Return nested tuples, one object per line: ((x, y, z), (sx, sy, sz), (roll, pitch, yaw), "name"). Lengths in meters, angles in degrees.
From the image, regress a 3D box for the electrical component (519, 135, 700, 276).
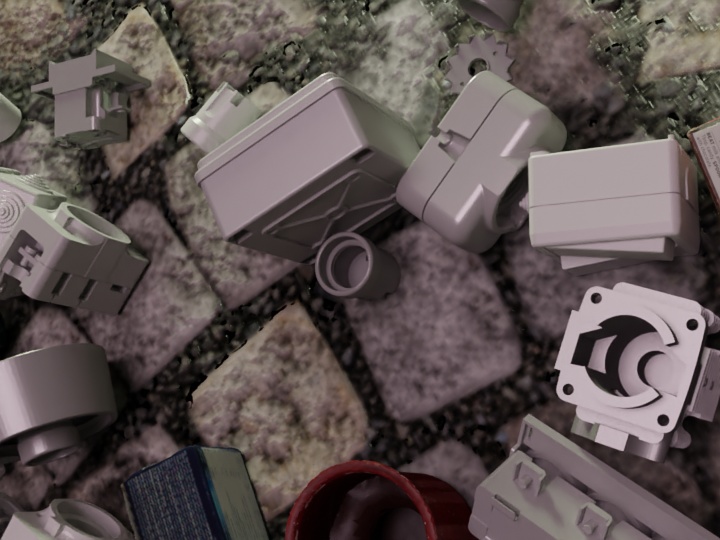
((0.135, -0.032, 0.597), (0.096, 0.062, 0.061), (-5, 78, 27), "electrical component")

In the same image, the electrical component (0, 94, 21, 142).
((-0.299, -0.130, 0.843), (0.044, 0.065, 0.044), (-15, 55, 22), "electrical component")

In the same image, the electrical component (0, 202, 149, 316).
((-0.198, -0.009, 0.752), (0.050, 0.089, 0.055), (35, 97, 29), "electrical component")

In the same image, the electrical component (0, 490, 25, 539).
((-0.259, 0.200, 0.735), (0.060, 0.108, 0.108), (-29, 68, 13), "electrical component")

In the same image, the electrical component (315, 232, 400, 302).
((0.000, 0.000, 0.670), (0.040, 0.046, 0.040), (-6, 77, 27), "electrical component")

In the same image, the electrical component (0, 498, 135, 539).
((-0.191, 0.188, 0.708), (0.050, 0.089, 0.055), (30, 95, 29), "electrical component")

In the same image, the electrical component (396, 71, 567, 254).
((0.075, -0.060, 0.638), (0.059, 0.054, 0.095), (39, 99, 28), "electrical component")

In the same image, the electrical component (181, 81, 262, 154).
((-0.095, -0.102, 0.746), (0.040, 0.040, 0.046), (40, 93, 28), "electrical component")

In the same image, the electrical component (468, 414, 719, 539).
((0.122, 0.142, 0.561), (0.121, 0.063, 0.078), (32, 136, 29), "electrical component")

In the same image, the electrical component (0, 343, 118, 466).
((-0.218, 0.099, 0.734), (0.108, 0.108, 0.060), (-27, 75, 21), "electrical component")

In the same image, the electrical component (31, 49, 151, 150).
((-0.201, -0.125, 0.805), (0.081, 0.042, 0.063), (-7, 78, 27), "electrical component")

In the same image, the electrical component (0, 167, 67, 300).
((-0.260, -0.026, 0.785), (0.048, 0.099, 0.099), (24, 92, -2), "electrical component")

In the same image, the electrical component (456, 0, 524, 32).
((0.087, -0.177, 0.665), (0.040, 0.040, 0.046), (31, 89, 29), "electrical component")

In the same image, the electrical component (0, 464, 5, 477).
((-0.286, 0.137, 0.793), (0.066, 0.047, 0.076), (-35, 66, 18), "electrical component")

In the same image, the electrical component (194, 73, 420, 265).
((-0.025, -0.057, 0.660), (0.109, 0.109, 0.056), (-32, 70, 19), "electrical component")
